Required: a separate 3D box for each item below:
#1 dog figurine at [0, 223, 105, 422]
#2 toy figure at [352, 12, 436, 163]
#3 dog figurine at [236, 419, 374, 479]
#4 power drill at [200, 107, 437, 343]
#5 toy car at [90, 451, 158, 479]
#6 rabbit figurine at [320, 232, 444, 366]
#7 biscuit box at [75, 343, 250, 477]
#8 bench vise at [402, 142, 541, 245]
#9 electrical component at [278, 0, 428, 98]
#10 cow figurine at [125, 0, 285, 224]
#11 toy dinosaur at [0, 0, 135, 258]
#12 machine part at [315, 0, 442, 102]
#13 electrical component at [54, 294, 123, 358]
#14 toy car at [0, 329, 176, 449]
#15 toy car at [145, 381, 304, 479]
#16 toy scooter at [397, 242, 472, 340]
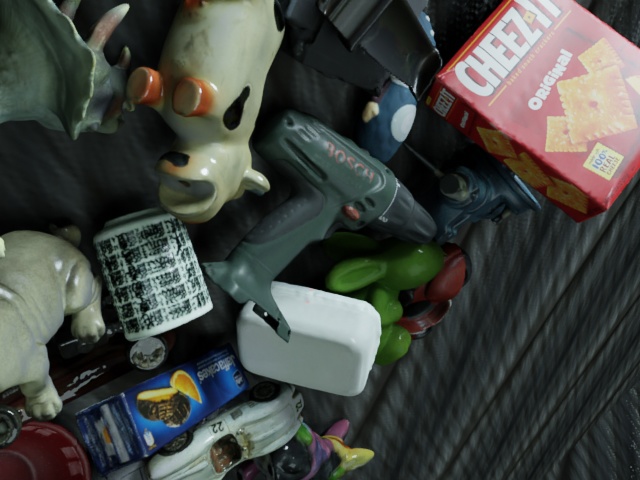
[{"bbox_3d":[-0.231,0.038,0.364,0.121,0.172,0.190,5,158,-4],"label":"dog figurine"},{"bbox_3d":[0.082,-0.158,0.559,0.154,0.058,0.064,-67,172,21],"label":"toy figure"},{"bbox_3d":[-0.012,0.328,0.835,0.219,0.109,0.191,-10,125,-38],"label":"dog figurine"},{"bbox_3d":[-0.001,-0.002,0.542,0.231,0.086,0.207,42,87,-28],"label":"power drill"},{"bbox_3d":[-0.228,0.295,0.643,0.161,0.109,0.102,-17,114,-39],"label":"toy car"},{"bbox_3d":[0.068,0.048,0.668,0.159,0.121,0.170,28,119,-25],"label":"rabbit figurine"},{"bbox_3d":[-0.149,0.164,0.556,0.059,0.063,0.202,-28,174,17],"label":"biscuit box"},{"bbox_3d":[0.229,-0.094,0.661,0.240,0.129,0.223,-40,149,22],"label":"bench vise"},{"bbox_3d":[0.022,-0.202,0.475,0.134,0.058,0.114,7,115,-42],"label":"electrical component"},{"bbox_3d":[-0.082,-0.108,0.425,0.127,0.086,0.194,14,92,-65],"label":"cow figurine"},{"bbox_3d":[-0.288,-0.095,0.281,0.405,0.131,0.192,4,107,-35],"label":"toy dinosaur"},{"bbox_3d":[0.059,-0.177,0.453,0.084,0.039,0.138,-54,136,2],"label":"machine part"},{"bbox_3d":[-0.225,0.079,0.498,0.094,0.063,0.021,-19,132,-25],"label":"electrical component"},{"bbox_3d":[-0.236,0.129,0.515,0.202,0.089,0.053,-25,101,-18],"label":"toy car"},{"bbox_3d":[-0.106,0.239,0.643,0.202,0.056,0.073,-24,121,-23],"label":"toy car"},{"bbox_3d":[0.136,0.083,0.779,0.135,0.075,0.183,-3,129,-36],"label":"toy scooter"}]
